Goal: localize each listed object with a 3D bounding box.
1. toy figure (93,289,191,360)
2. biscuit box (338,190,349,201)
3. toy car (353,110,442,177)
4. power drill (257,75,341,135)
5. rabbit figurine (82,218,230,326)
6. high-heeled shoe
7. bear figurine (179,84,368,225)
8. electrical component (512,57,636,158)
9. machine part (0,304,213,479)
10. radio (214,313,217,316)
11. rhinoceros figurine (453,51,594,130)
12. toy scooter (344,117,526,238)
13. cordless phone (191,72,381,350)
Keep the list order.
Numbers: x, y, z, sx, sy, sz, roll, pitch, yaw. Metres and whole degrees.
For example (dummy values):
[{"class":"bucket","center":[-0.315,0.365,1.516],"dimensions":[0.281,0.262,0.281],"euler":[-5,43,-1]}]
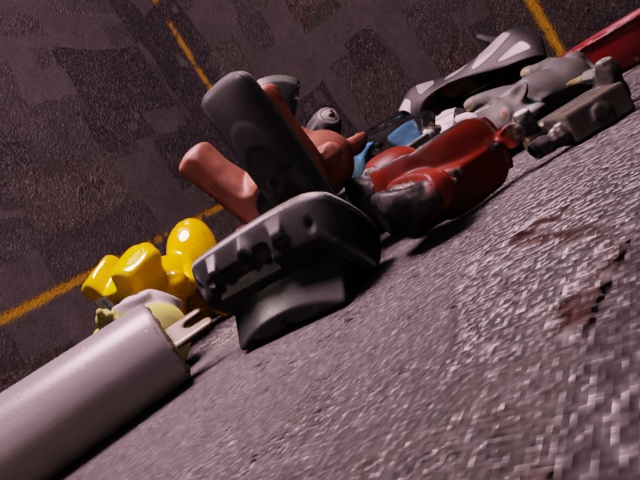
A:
[{"class":"toy figure","center":[-0.191,0.112,0.563],"dimensions":[0.082,0.089,0.180],"euler":[-30,-6,-45]},{"class":"biscuit box","center":[-0.001,-0.002,0.603],"dimensions":[0.059,0.062,0.203],"euler":[-31,4,29]},{"class":"toy car","center":[0.099,-0.094,0.659],"dimensions":[0.109,0.102,0.162],"euler":[-36,18,-9]},{"class":"power drill","center":[-0.034,-0.146,0.772],"dimensions":[0.086,0.207,0.231],"euler":[-13,-35,-23]},{"class":"rabbit figurine","center":[-0.179,0.045,0.683],"dimensions":[0.122,0.162,0.173],"euler":[-31,21,39]},{"class":"high-heeled shoe","center":[0.210,-0.201,0.783],"dimensions":[0.248,0.086,0.145],"euler":[-53,38,18]},{"class":"bear figurine","center":[-0.027,-0.083,0.531],"dimensions":[0.120,0.132,0.196],"euler":[-36,13,25]},{"class":"electrical component","center":[0.210,-0.109,0.449],"dimensions":[0.102,0.045,0.078],"euler":[-31,3,12]},{"class":"machine part","center":[-0.193,0.127,0.421],"dimensions":[0.243,0.079,0.079],"euler":[-35,5,-22]},{"class":"radio","center":[-0.240,0.117,0.847],"dimensions":[0.230,0.073,0.131],"euler":[-32,4,14]},{"class":"rhinoceros figurine","center":[0.216,-0.136,0.586],"dimensions":[0.190,0.073,0.112],"euler":[-31,15,-12]},{"class":"toy scooter","center":[0.097,-0.056,0.461],"dimensions":[0.135,0.075,0.184],"euler":[-33,8,-2]},{"class":"cordless phone","center":[-0.055,-0.021,0.418],"dimensions":[0.147,0.184,0.089],"euler":[-29,10,30]}]
